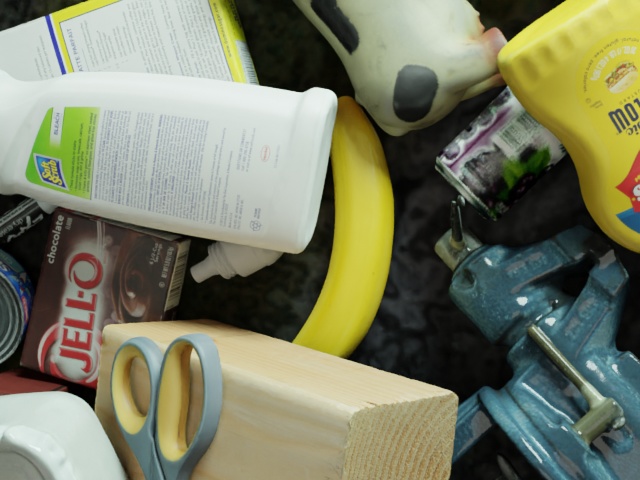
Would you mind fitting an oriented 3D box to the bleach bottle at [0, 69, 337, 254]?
[{"bbox_3d":[-0.122,-0.063,0.650,0.251,0.068,0.102,12,104,6],"label":"bleach bottle"}]

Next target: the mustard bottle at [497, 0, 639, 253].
[{"bbox_3d":[0.187,-0.049,0.593,0.096,0.058,0.191,-34,103,6],"label":"mustard bottle"}]

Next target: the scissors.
[{"bbox_3d":[-0.097,0.143,0.602,0.096,0.016,0.202,24,106,42],"label":"scissors"}]

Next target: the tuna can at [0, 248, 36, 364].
[{"bbox_3d":[-0.236,0.044,0.718,0.086,0.033,0.086,1,110,4],"label":"tuna can"}]

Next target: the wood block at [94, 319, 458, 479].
[{"bbox_3d":[-0.033,0.110,0.616,0.206,0.090,0.090,12,98,43],"label":"wood block"}]

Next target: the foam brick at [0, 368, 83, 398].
[{"bbox_3d":[-0.196,0.119,0.703,0.051,0.078,0.053,7,93,9],"label":"foam brick"}]

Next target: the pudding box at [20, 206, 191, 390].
[{"bbox_3d":[-0.141,0.042,0.709,0.090,0.039,0.113,15,95,9],"label":"pudding box"}]

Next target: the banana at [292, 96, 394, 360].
[{"bbox_3d":[0.012,0.010,0.680,0.070,0.037,0.198,18,95,9],"label":"banana"}]

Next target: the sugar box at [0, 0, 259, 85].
[{"bbox_3d":[-0.135,-0.110,0.700,0.176,0.048,0.093,-16,92,14],"label":"sugar box"}]

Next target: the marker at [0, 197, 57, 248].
[{"bbox_3d":[-0.204,-0.015,0.729,0.121,0.020,0.020,-33,86,10],"label":"marker"}]
